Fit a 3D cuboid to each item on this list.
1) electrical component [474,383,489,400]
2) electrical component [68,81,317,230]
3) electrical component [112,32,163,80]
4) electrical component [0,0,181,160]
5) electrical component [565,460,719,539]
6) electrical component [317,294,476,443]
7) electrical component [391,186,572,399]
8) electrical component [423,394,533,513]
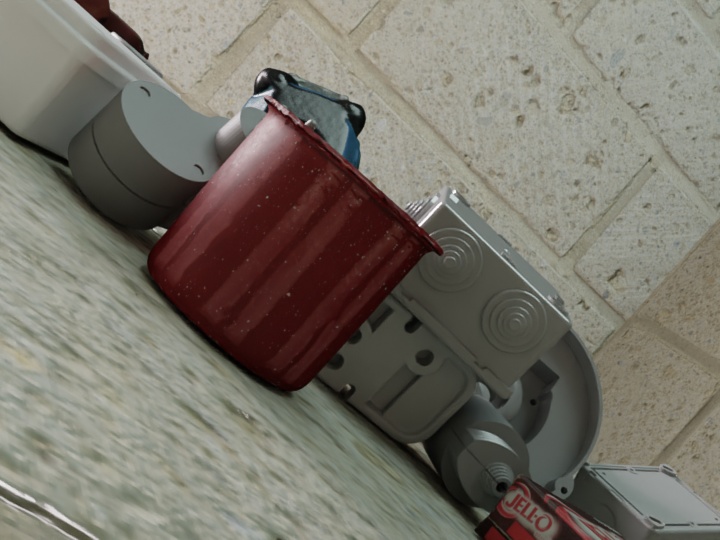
[{"bbox_3d":[0.058,0.078,0.671,0.138,0.052,0.074,41,2,7],"label":"electrical component"},{"bbox_3d":[-0.052,-0.047,0.479,0.138,0.074,0.052,20,42,-48],"label":"electrical component"},{"bbox_3d":[-0.161,-0.119,0.694,0.048,0.055,0.066,41,2,-32],"label":"electrical component"},{"bbox_3d":[-0.151,-0.102,0.494,0.109,0.056,0.109,42,2,12],"label":"electrical component"},{"bbox_3d":[0.165,0.154,0.623,0.096,0.061,0.062,10,22,-38],"label":"electrical component"},{"bbox_3d":[0.007,0.033,0.535,0.095,0.053,0.059,41,11,-15],"label":"electrical component"},{"bbox_3d":[0.056,0.006,0.528,0.100,0.048,0.099,43,11,-2],"label":"electrical component"},{"bbox_3d":[0.059,0.091,0.521,0.043,0.043,0.081,41,2,-12],"label":"electrical component"}]
